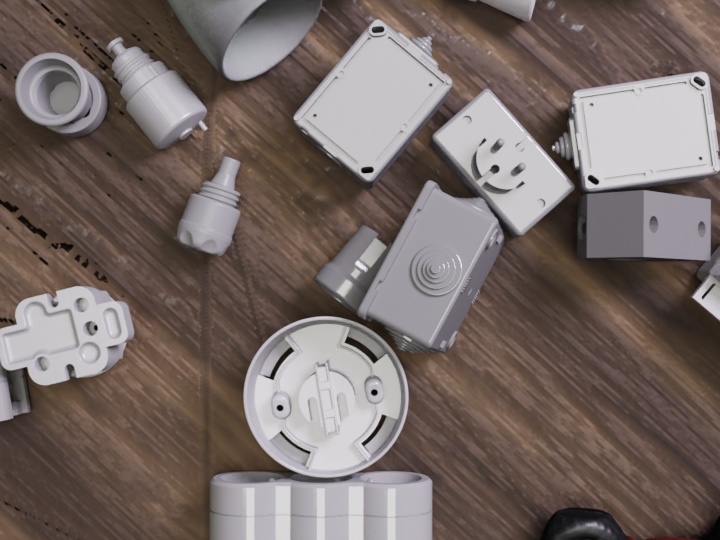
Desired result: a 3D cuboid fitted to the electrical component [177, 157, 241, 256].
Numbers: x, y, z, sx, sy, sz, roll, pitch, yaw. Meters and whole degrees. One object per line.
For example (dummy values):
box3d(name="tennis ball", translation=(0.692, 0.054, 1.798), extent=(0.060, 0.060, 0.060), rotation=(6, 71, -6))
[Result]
box3d(name="electrical component", translation=(-0.092, -0.042, 0.682), extent=(0.035, 0.035, 0.061), rotation=(20, 87, 1))

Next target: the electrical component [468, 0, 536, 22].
box3d(name="electrical component", translation=(0.081, -0.186, 0.679), extent=(0.065, 0.044, 0.044), rotation=(15, 89, 6))

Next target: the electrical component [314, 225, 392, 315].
box3d(name="electrical component", translation=(0.000, 0.000, 0.678), extent=(0.040, 0.040, 0.046), rotation=(38, 84, 1))

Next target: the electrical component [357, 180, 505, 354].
box3d(name="electrical component", translation=(0.047, 0.002, 0.648), extent=(0.048, 0.100, 0.099), rotation=(28, 89, 13))

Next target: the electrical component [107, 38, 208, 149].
box3d(name="electrical component", translation=(-0.132, -0.113, 0.680), extent=(0.040, 0.040, 0.078), rotation=(-39, 88, 0))

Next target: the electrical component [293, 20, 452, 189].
box3d(name="electrical component", translation=(0.012, -0.105, 0.668), extent=(0.062, 0.061, 0.096), rotation=(40, 90, 1))

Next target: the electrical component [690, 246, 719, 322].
box3d(name="electrical component", translation=(0.272, 0.026, 0.661), extent=(0.121, 0.063, 0.078), rotation=(40, 90, 1))

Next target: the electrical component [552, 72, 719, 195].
box3d(name="electrical component", translation=(0.168, -0.082, 0.669), extent=(0.096, 0.061, 0.061), rotation=(-8, 89, 8))

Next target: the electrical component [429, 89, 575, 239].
box3d(name="electrical component", translation=(0.088, -0.066, 0.659), extent=(0.047, 0.075, 0.083), rotation=(-41, 89, 0))

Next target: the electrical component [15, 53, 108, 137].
box3d(name="electrical component", translation=(-0.185, -0.108, 0.673), extent=(0.045, 0.055, 0.045), rotation=(0, 89, 1))

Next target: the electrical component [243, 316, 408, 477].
box3d(name="electrical component", translation=(-0.020, 0.077, 0.663), extent=(0.099, 0.064, 0.099), rotation=(0, 89, 0))

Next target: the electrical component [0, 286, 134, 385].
box3d(name="electrical component", translation=(-0.178, 0.040, 0.670), extent=(0.078, 0.057, 0.058), rotation=(-14, 89, 0))

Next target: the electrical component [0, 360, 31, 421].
box3d(name="electrical component", translation=(-0.261, 0.071, 0.674), extent=(0.089, 0.050, 0.055), rotation=(-9, 89, 1))

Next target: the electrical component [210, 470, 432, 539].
box3d(name="electrical component", translation=(-0.024, 0.166, 0.668), extent=(0.138, 0.052, 0.073), rotation=(0, 89, 1))
